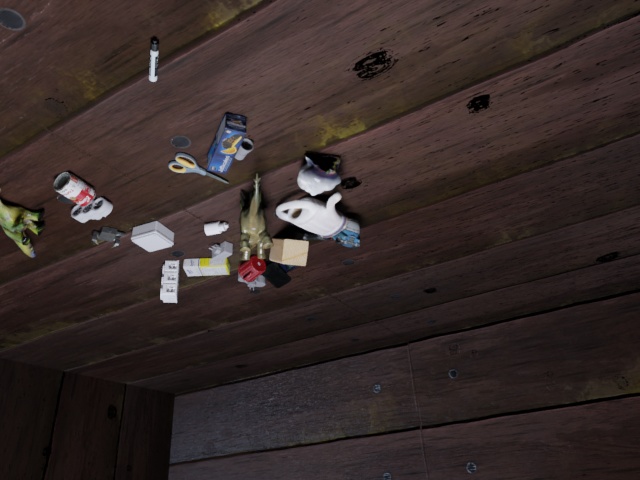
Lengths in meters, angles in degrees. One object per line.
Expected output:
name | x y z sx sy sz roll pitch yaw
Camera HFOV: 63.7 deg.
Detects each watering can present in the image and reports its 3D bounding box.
watering can | 0.005 -0.087 1.723 0.222 0.105 0.346 23 160 -38

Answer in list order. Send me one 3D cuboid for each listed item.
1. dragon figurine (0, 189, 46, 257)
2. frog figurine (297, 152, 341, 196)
dragon figurine | -1.052 -0.068 1.689 0.242 0.125 0.402 25 141 -14
frog figurine | -0.007 -0.179 1.577 0.138 0.125 0.156 -11 144 -28
